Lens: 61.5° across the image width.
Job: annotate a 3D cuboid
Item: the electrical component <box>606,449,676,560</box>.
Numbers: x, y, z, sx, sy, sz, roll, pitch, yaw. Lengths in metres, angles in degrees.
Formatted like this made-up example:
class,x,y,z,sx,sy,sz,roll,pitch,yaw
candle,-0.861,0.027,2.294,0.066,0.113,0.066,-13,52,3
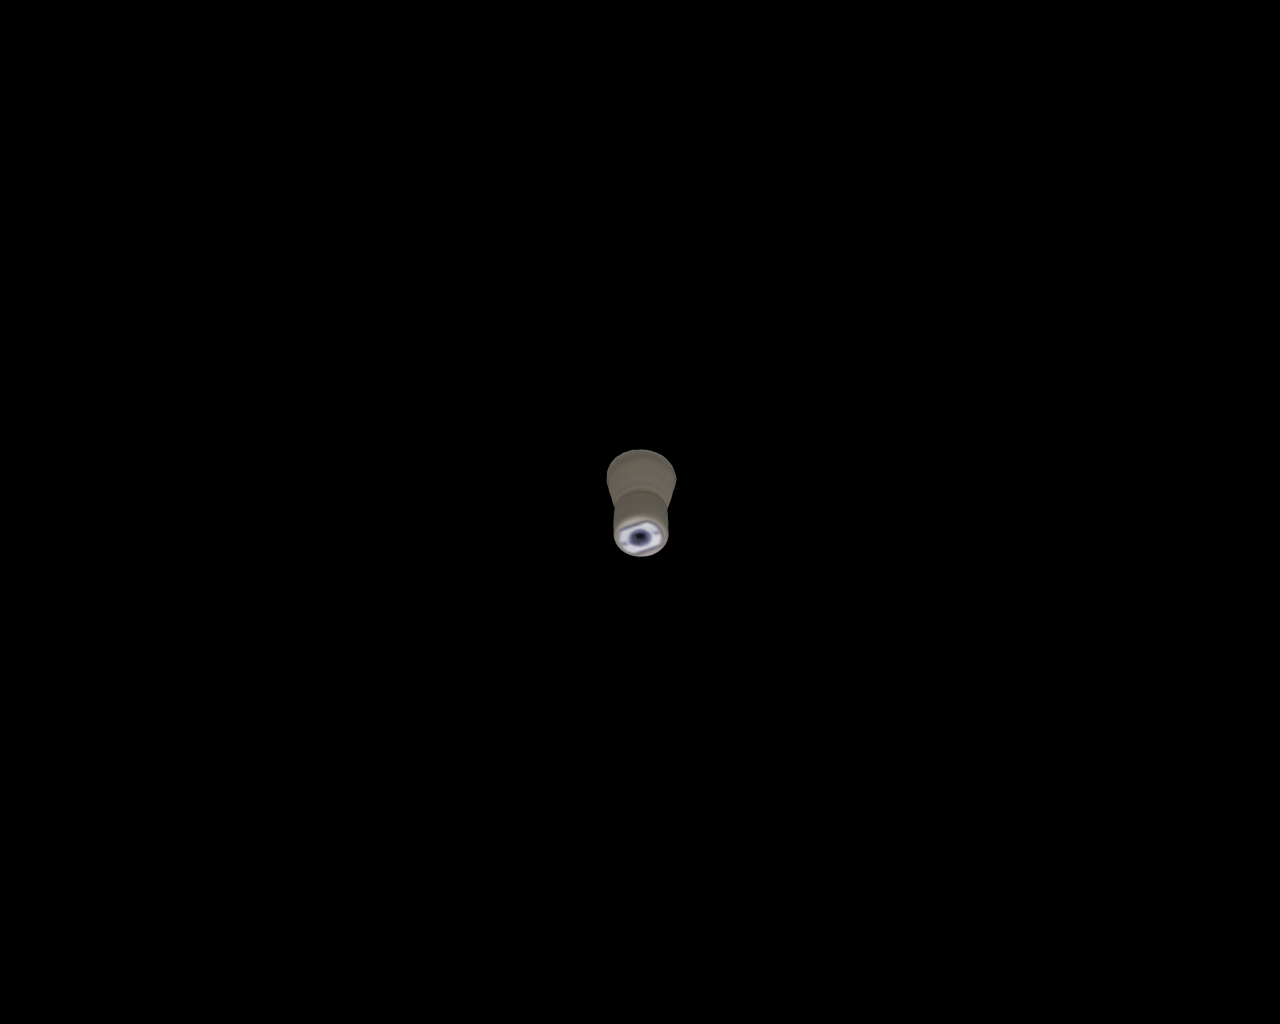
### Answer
class,x,y,z,sx,sy,sz,roll,pitch,yaw
electrical component,0.001,-0.003,0.650,0.044,0.044,0.065,0,37,0
